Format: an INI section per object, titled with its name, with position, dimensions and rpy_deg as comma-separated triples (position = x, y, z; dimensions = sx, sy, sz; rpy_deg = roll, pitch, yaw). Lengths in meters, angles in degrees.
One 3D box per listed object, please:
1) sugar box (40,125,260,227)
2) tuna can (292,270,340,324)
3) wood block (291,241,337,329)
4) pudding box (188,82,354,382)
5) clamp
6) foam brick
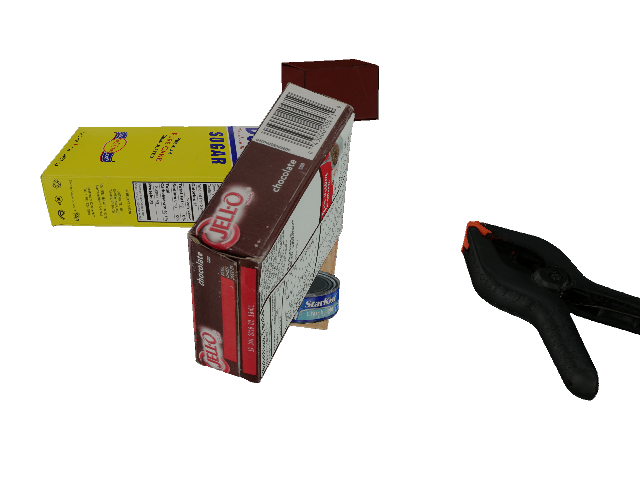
[sugar box]
position = -0.094, -0.046, 0.745
dimensions = 0.176, 0.048, 0.093
rpy_deg = -2, 28, 7
[tuna can]
position = -0.023, 0.058, 1.123
dimensions = 0.086, 0.034, 0.086
rpy_deg = 2, 17, -1
[wood block]
position = -0.022, -0.002, 1.366
dimensions = 0.090, 0.206, 0.090
rpy_deg = 7, 25, 1
[pudding box]
position = -0.022, -0.004, 0.501
dimensions = 0.039, 0.090, 0.113
rpy_deg = 20, 50, 13
[clamp]
position = 0.175, 0.039, 0.762
dimensions = 0.120, 0.039, 0.172
rpy_deg = -10, 43, -33
[foam brick]
position = 0.009, -0.137, 0.983
dimensions = 0.078, 0.051, 0.053
rpy_deg = -6, 18, -23
